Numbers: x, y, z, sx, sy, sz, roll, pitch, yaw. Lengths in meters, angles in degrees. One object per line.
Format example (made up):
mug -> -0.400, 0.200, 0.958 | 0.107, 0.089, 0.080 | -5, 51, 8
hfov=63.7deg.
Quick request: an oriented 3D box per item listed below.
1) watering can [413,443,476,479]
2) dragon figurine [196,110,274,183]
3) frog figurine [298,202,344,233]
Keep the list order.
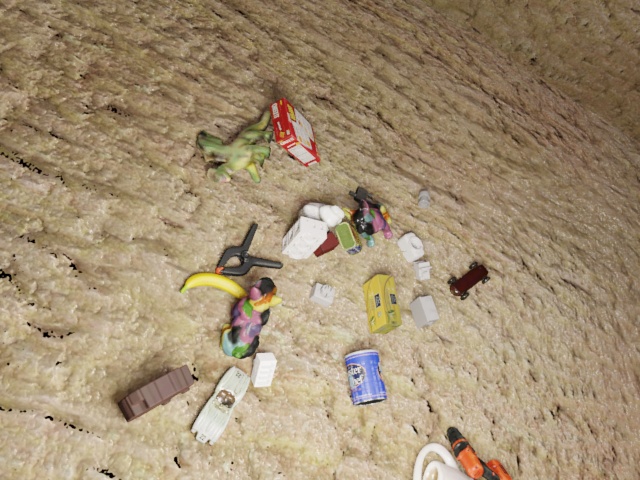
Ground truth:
watering can -> 0.344, 0.739, 1.402 | 0.223, 0.102, 0.356 | 28, 43, -12
dragon figurine -> -0.289, -0.325, 1.730 | 0.242, 0.119, 0.421 | 11, 48, -14
frog figurine -> 0.005, -0.085, 1.698 | 0.137, 0.156, 0.125 | 14, 54, -23
